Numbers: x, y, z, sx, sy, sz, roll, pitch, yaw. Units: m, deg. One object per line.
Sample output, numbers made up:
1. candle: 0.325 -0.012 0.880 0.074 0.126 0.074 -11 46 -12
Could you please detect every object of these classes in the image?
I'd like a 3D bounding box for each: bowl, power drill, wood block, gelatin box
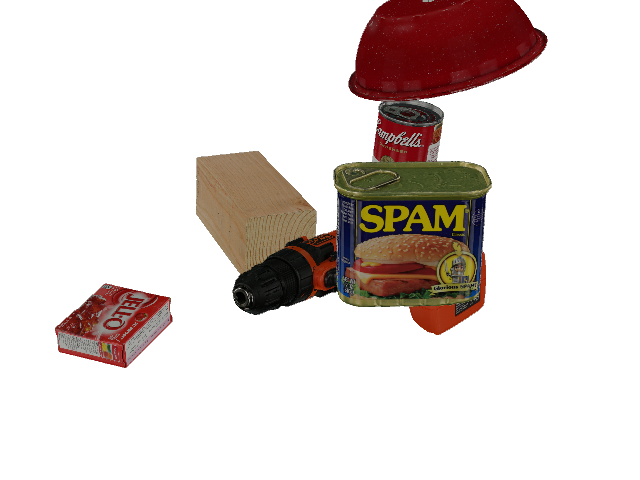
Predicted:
1. bowl: 0.094 -0.166 0.845 0.162 0.055 0.162 -14 24 6
2. power drill: 0.039 0.035 0.953 0.188 0.057 0.184 11 22 34
3. wood block: -0.086 -0.034 1.362 0.090 0.090 0.206 -7 28 -22
4. gelatin box: -0.191 0.077 0.993 0.073 0.030 0.089 11 31 20

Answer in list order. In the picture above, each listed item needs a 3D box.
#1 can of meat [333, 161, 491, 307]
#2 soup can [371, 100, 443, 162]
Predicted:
1. can of meat: 0.059 -0.004 0.712 0.102 0.084 0.057 0 24 -1
2. soup can: 0.088 -0.089 1.119 0.068 0.102 0.068 5 29 -3
